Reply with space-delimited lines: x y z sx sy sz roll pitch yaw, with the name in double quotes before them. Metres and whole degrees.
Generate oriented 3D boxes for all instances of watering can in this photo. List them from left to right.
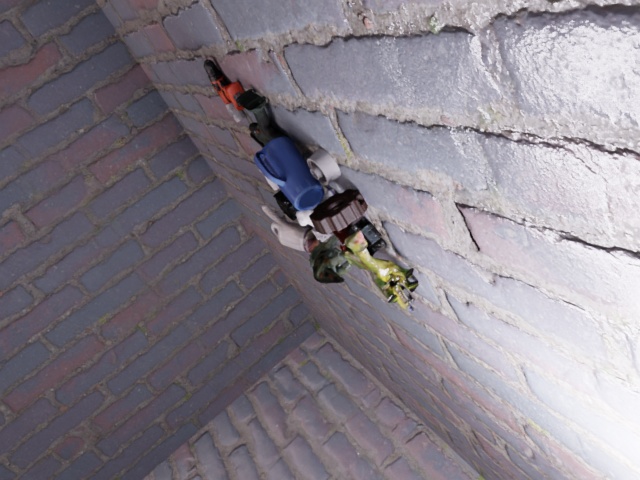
"watering can" -0.123 -0.037 2.256 0.225 0.106 0.341 16 158 23

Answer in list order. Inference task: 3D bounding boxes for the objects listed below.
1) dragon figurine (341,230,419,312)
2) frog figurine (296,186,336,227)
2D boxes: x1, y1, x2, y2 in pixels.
"dragon figurine" 0.174 0.097 1.622 0.246 0.123 0.402 36 166 32
"frog figurine" 0.005 -0.085 1.699 0.138 0.160 0.121 48 168 14
